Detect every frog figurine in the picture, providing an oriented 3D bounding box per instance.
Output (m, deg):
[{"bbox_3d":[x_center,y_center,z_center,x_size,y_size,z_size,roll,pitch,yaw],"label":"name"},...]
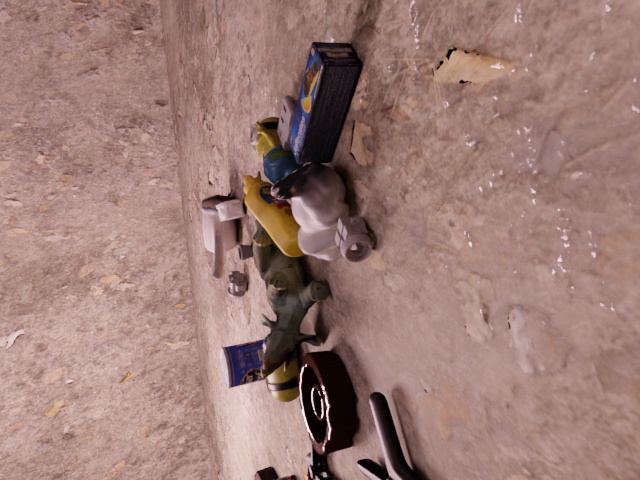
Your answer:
[{"bbox_3d":[0.003,-0.042,0.836,0.157,0.124,0.137,51,158,-20],"label":"frog figurine"}]

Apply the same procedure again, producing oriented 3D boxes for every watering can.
[{"bbox_3d":[-0.309,-0.021,1.583,0.351,0.104,0.222,-124,31,-74],"label":"watering can"}]
